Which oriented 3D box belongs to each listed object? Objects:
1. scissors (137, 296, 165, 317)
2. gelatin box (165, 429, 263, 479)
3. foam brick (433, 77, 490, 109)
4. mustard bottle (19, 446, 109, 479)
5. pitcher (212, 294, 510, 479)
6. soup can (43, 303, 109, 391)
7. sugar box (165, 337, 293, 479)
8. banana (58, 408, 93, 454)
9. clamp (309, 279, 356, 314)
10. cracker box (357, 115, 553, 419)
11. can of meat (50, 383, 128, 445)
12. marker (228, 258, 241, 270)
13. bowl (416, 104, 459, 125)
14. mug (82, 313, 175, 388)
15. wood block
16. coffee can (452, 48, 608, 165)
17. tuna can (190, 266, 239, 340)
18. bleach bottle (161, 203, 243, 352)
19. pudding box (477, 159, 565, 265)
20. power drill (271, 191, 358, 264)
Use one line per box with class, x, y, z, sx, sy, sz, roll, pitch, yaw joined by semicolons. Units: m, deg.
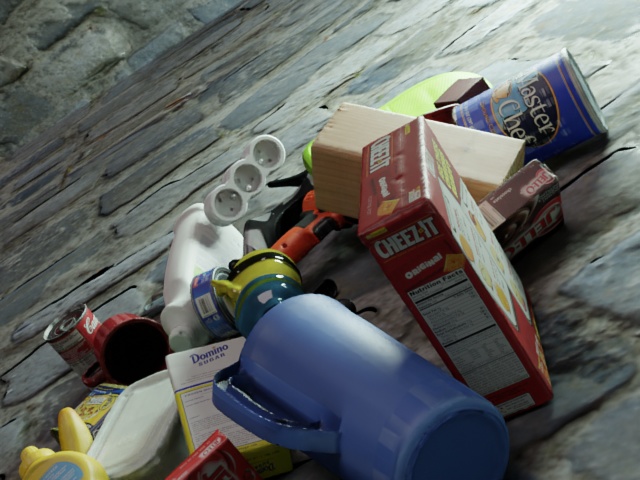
scissors;-0.227;0.100;1.483;0.202;0.016;0.096;-35;23;3
gelatin box;-0.088;0.226;0.950;0.073;0.089;0.030;-41;23;-14
foam brick;0.189;-0.157;1.323;0.051;0.078;0.053;-45;24;-19
mustard bottle;-0.241;0.262;1.034;0.192;0.058;0.096;36;90;39
pitcher;0.031;0.141;0.875;0.149;0.145;0.243;-48;32;-12
soup can;-0.302;0.143;1.393;0.068;0.102;0.068;-29;23;14
sugar box;-0.093;0.169;1.053;0.093;0.048;0.176;-13;30;-9
banana;-0.266;0.270;1.124;0.037;0.069;0.197;-46;25;46
clamp;-0.036;0.103;1.186;0.171;0.039;0.120;-33;9;6
cracker box;0.111;0.025;0.901;0.072;0.213;0.164;-28;24;17
can of meat;-0.253;0.215;1.244;0.102;0.057;0.083;-3;37;52
marker;-0.100;0.032;1.372;0.020;0.020;0.121;-34;-2;4
bowl;0.101;-0.105;1.266;0.162;0.055;0.162;-22;-1;0
mug;-0.246;0.144;1.330;0.117;0.093;0.082;-38;18;-14
wood block;0.103;-0.069;1.134;0.206;0.090;0.090;15;45;21
coffee can;0.233;-0.135;1.186;0.140;0.102;0.102;-27;24;20
tuna can;-0.119;0.075;1.291;0.034;0.086;0.086;-25;25;20
bleach bottle;-0.160;0.055;1.367;0.068;0.102;0.250;-43;18;25
pudding box;0.183;-0.014;1.036;0.113;0.090;0.039;-36;57;-4
power drill;-0.008;0.002;1.251;0.187;0.057;0.185;-44;16;-21
